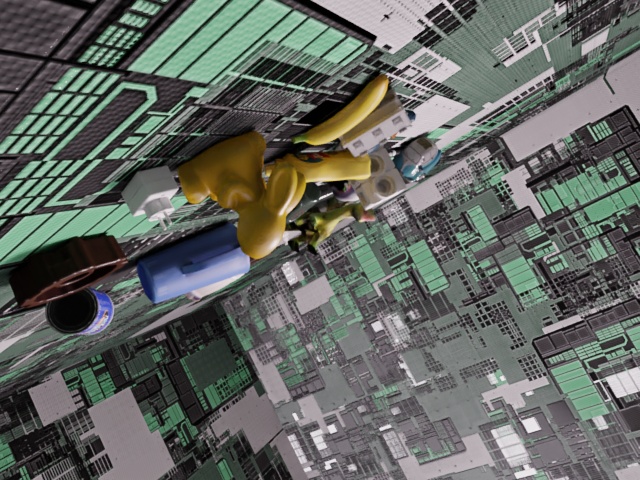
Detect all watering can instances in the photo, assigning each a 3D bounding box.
[{"bbox_3d":[-0.343,0.094,1.594,0.224,0.105,0.343,-28,163,2],"label":"watering can"}]

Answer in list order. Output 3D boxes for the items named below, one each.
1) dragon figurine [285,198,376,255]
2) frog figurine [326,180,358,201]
[{"bbox_3d":[0.005,-0.078,1.555,0.246,0.120,0.411,-39,-152,-26],"label":"dragon figurine"},{"bbox_3d":[0.099,-0.158,1.252,0.160,0.125,0.134,-8,143,-40],"label":"frog figurine"}]
